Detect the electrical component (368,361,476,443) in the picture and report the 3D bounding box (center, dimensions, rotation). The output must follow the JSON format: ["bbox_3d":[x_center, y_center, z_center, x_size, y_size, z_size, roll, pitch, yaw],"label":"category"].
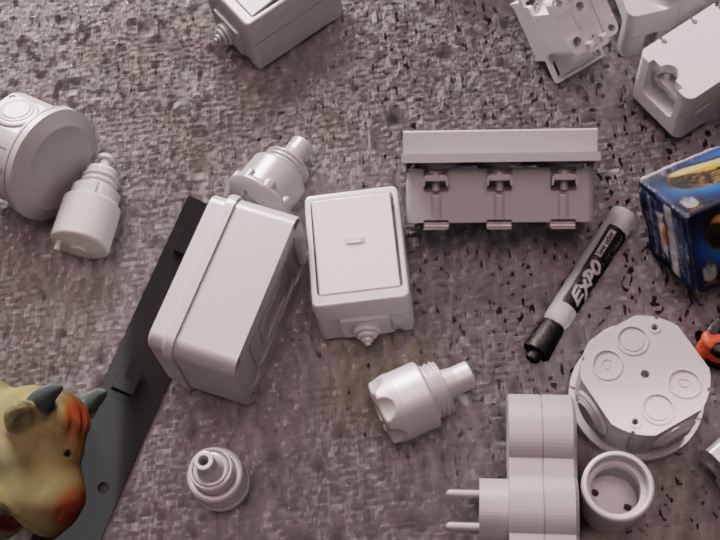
[{"bbox_3d":[0.040,0.076,0.656,0.062,0.043,0.043,-23,64,-6],"label":"electrical component"}]

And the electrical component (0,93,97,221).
[{"bbox_3d":[-0.224,-0.079,0.738,0.051,0.080,0.080,24,69,22],"label":"electrical component"}]

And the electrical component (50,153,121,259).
[{"bbox_3d":[-0.184,-0.044,0.738,0.040,0.040,0.078,7,65,9],"label":"electrical component"}]

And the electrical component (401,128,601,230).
[{"bbox_3d":[0.090,-0.058,0.700,0.121,0.079,0.063,0,94,6],"label":"electrical component"}]

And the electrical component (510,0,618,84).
[{"bbox_3d":[0.143,-0.175,0.746,0.042,0.064,0.081,-31,108,-8],"label":"electrical component"}]

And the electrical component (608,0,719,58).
[{"bbox_3d":[0.224,-0.194,0.759,0.089,0.055,0.050,-12,64,0],"label":"electrical component"}]

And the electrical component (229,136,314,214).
[{"bbox_3d":[-0.056,-0.064,0.733,0.048,0.048,0.062,28,64,17],"label":"electrical component"}]

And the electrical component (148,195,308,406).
[{"bbox_3d":[-0.081,0.019,0.677,0.057,0.078,0.113,17,67,10],"label":"electrical component"}]

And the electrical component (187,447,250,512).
[{"bbox_3d":[-0.086,0.121,0.637,0.035,0.061,0.035,-2,64,5],"label":"electrical component"}]

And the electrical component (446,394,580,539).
[{"bbox_3d":[0.086,0.138,0.616,0.074,0.052,0.138,0,65,6],"label":"electrical component"}]

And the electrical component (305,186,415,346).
[{"bbox_3d":[0.000,0.000,0.686,0.062,0.061,0.096,-7,64,3],"label":"electrical component"}]

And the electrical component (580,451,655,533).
[{"bbox_3d":[0.146,0.129,0.618,0.040,0.046,0.040,-2,65,5],"label":"electrical component"}]

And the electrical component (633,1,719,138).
[{"bbox_3d":[0.236,-0.138,0.730,0.089,0.055,0.050,-33,66,-10],"label":"electrical component"}]

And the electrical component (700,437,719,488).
[{"bbox_3d":[0.243,0.115,0.609,0.057,0.058,0.078,-38,67,-9],"label":"electrical component"}]

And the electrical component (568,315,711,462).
[{"bbox_3d":[0.166,0.070,0.641,0.080,0.051,0.080,-2,64,5],"label":"electrical component"}]

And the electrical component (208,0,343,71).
[{"bbox_3d":[-0.069,-0.200,0.789,0.096,0.061,0.061,-37,66,-11],"label":"electrical component"}]
